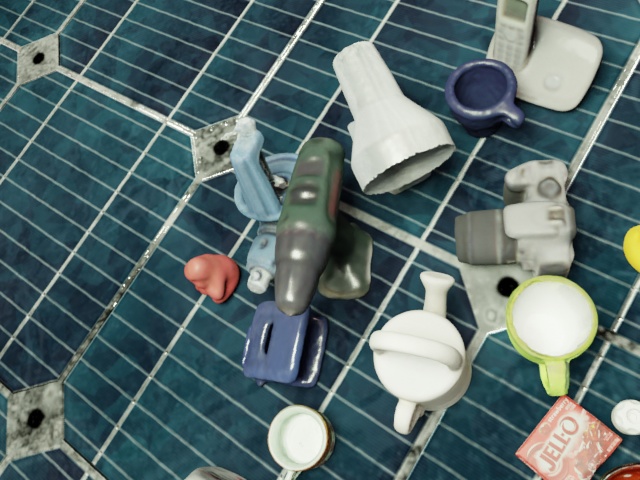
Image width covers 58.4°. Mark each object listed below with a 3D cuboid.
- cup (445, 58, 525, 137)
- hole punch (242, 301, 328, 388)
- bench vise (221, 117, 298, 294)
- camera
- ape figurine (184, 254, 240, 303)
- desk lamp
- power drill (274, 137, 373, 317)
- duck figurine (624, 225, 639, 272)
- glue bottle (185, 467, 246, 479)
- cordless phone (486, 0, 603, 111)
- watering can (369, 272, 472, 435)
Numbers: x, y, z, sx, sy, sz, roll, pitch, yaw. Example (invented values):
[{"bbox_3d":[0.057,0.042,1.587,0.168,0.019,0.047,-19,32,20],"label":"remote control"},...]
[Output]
[{"bbox_3d":[0.227,-0.174,0.769,0.092,0.095,0.117,-43,63,-2],"label":"cup"},{"bbox_3d":[-0.053,0.134,0.738,0.101,0.091,0.109,4,71,19],"label":"hole punch"},{"bbox_3d":[-0.057,-0.045,0.738,0.121,0.220,0.207,-13,66,12],"label":"bench vise"},{"bbox_3d":[0.236,-0.024,0.704,0.136,0.101,0.143,-4,68,16],"label":"camera"},{"bbox_3d":[-0.158,0.048,0.804,0.076,0.092,0.077,-29,64,5],"label":"ape figurine"},{"bbox_3d":[0.085,-0.138,0.733,0.118,0.214,0.203,-26,64,7],"label":"desk lamp"},{"bbox_3d":[0.006,0.003,0.706,0.075,0.209,0.229,-2,69,17],"label":"power drill"},{"bbox_3d":[0.405,0.005,0.648,0.104,0.086,0.077,18,76,23],"label":"duck figurine"},{"bbox_3d":[-0.133,0.289,0.656,0.078,0.173,0.037,14,74,22],"label":"glue bottle"},{"bbox_3d":[0.287,-0.260,0.734,0.147,0.185,0.094,27,80,25],"label":"cordless phone"},{"bbox_3d":[0.110,0.122,0.634,0.100,0.194,0.173,-10,67,14],"label":"watering can"}]
